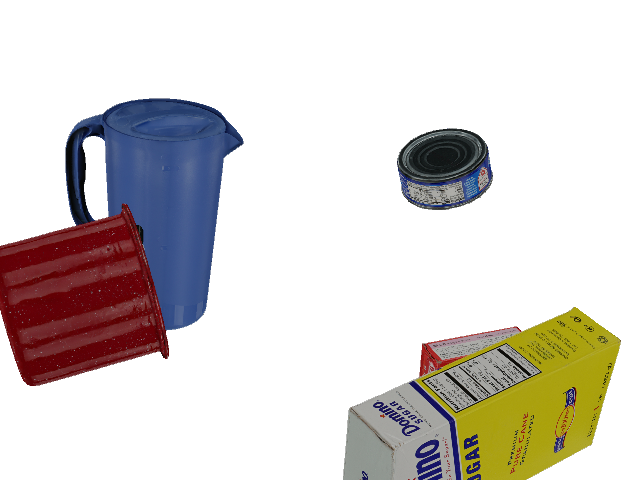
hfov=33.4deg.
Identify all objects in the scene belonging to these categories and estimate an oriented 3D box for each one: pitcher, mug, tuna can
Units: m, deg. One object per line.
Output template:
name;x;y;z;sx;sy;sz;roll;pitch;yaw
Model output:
pitcher;-0.185;-0.028;1.180;0.149;0.243;0.144;26;31;35
mug;-0.141;0.034;0.619;0.081;0.093;0.117;-16;1;-13
tuna can;0.114;-0.067;0.987;0.086;0.034;0.086;-10;37;8

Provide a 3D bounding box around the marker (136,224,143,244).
marker;-0.166;0.024;0.962;0.020;0.020;0.121;0;35;-14

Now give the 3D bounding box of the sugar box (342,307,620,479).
sugar box;0.095;0.112;0.632;0.175;0.093;0.048;-22;42;-31

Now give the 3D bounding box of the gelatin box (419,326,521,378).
gelatin box;0.121;0.112;0.843;0.089;0.073;0.030;-8;29;-22
